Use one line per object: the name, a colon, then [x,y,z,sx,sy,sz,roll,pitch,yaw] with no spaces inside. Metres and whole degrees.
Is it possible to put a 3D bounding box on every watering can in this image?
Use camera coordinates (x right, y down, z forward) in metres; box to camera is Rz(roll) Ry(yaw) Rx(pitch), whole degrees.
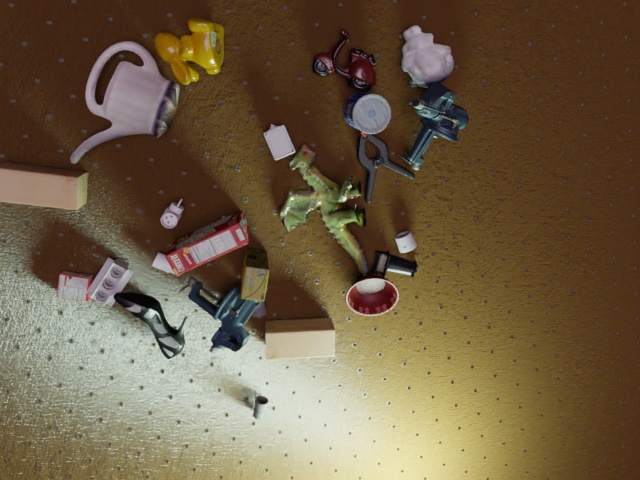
watering can: [-0.499,-0.330,1.334,0.223,0.105,0.345,21,99,-13]

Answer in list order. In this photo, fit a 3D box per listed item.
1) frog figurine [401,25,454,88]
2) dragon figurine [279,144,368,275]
frog figurine: [0.287,-0.501,1.396,0.137,0.125,0.156,-10,119,15]
dragon figurine: [0.005,-0.075,1.491,0.242,0.124,0.404,-4,108,12]
